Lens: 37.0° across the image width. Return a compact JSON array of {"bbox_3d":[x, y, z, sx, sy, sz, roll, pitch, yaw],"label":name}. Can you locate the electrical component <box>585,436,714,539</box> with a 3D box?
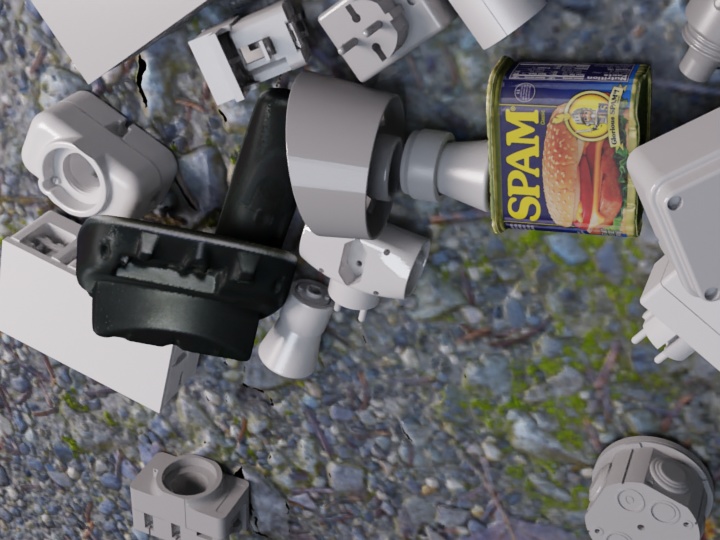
[{"bbox_3d":[0.192,0.155,0.717,0.080,0.051,0.080,12,123,19],"label":"electrical component"}]

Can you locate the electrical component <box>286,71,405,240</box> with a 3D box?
[{"bbox_3d":[-0.009,-0.068,0.657,0.064,0.099,0.099,11,122,13],"label":"electrical component"}]

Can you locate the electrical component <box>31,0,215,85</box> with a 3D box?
[{"bbox_3d":[-0.121,-0.207,0.651,0.186,0.060,0.105,-24,105,34],"label":"electrical component"}]

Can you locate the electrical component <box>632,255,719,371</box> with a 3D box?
[{"bbox_3d":[0.196,0.029,0.643,0.066,0.047,0.076,40,129,-1],"label":"electrical component"}]

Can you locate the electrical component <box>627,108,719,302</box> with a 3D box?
[{"bbox_3d":[0.207,-0.043,0.558,0.113,0.057,0.078,-26,116,9],"label":"electrical component"}]

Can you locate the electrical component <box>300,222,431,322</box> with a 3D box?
[{"bbox_3d":[0.000,0.000,0.724,0.077,0.043,0.079,22,125,13],"label":"electrical component"}]

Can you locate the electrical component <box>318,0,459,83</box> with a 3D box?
[{"bbox_3d":[0.011,-0.141,0.615,0.066,0.076,0.047,-28,103,35],"label":"electrical component"}]

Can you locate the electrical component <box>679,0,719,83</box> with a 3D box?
[{"bbox_3d":[0.189,-0.127,0.559,0.048,0.048,0.062,30,134,8],"label":"electrical component"}]

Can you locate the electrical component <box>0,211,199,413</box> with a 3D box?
[{"bbox_3d":[-0.195,0.029,0.824,0.150,0.061,0.089,25,126,11],"label":"electrical component"}]

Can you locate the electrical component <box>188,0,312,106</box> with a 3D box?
[{"bbox_3d":[-0.065,-0.136,0.661,0.064,0.081,0.042,-19,110,9],"label":"electrical component"}]

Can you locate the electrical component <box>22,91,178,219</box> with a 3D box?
[{"bbox_3d":[-0.187,-0.075,0.761,0.095,0.059,0.053,36,127,3],"label":"electrical component"}]

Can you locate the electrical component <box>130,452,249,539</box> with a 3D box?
[{"bbox_3d":[-0.142,0.194,0.902,0.089,0.050,0.055,15,124,18],"label":"electrical component"}]

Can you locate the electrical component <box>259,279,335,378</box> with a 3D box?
[{"bbox_3d":[-0.043,0.039,0.770,0.044,0.044,0.065,29,122,8],"label":"electrical component"}]

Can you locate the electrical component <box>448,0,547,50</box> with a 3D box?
[{"bbox_3d":[0.063,-0.168,0.596,0.043,0.043,0.081,-30,102,36],"label":"electrical component"}]

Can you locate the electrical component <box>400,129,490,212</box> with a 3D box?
[{"bbox_3d":[0.057,-0.062,0.659,0.055,0.045,0.045,12,122,20],"label":"electrical component"}]
